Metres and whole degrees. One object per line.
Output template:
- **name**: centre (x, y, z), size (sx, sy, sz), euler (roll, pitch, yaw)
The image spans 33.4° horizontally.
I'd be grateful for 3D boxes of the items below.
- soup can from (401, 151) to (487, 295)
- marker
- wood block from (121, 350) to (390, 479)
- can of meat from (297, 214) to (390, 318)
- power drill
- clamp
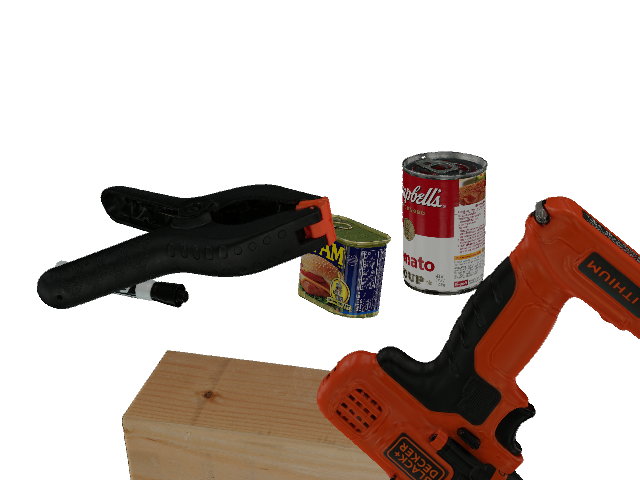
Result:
- **soup can**: centre (0.100, -0.015, 0.868), size (0.068, 0.102, 0.068), euler (-2, 21, 0)
- **marker**: centre (-0.161, 0.035, 0.864), size (0.121, 0.020, 0.020), euler (10, 4, 22)
- **wood block**: centre (-0.027, 0.151, 0.778), size (0.206, 0.090, 0.090), euler (6, 30, 14)
- **can of meat**: centre (0.021, 0.026, 1.107), size (0.057, 0.084, 0.102), euler (-6, 20, -36)
- **power drill**: centre (0.117, 0.085, 0.583), size (0.184, 0.188, 0.057), euler (40, 14, 0)
- **clamp**: centre (-0.080, 0.001, 0.627), size (0.172, 0.039, 0.120), euler (-3, 36, 24)
